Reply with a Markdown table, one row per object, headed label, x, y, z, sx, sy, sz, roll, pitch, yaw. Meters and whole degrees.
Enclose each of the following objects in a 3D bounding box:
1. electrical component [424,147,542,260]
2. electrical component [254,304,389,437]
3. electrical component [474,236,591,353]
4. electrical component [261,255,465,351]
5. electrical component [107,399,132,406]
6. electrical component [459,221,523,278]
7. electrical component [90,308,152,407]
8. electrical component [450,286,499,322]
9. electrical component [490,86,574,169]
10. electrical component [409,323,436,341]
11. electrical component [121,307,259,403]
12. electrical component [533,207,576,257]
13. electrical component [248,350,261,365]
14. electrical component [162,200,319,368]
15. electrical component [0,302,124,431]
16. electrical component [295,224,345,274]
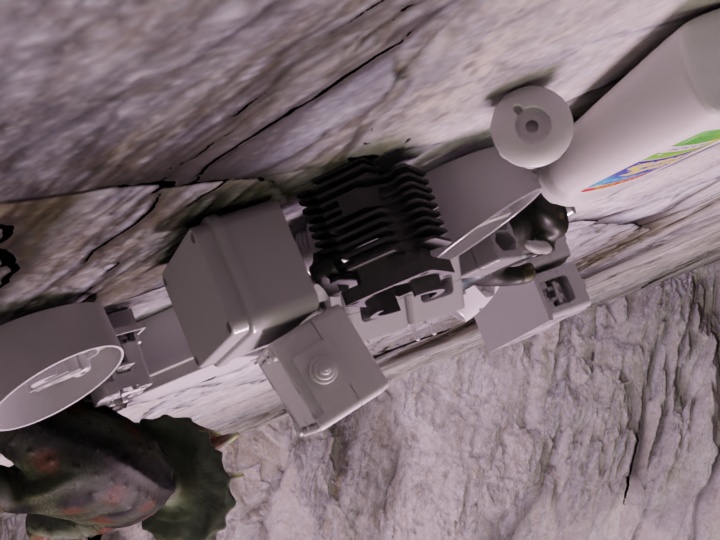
| label | x | y | z | sx | sy | sz | roll | pitch | yaw |
| --- | --- | --- | --- | --- | --- | --- | --- | --- | --- |
| electrical component | 0.078 | -0.044 | 0.751 | 0.099 | 0.064 | 0.099 | -20 | 171 | -3 |
| electrical component | -0.022 | 0.063 | 0.683 | 0.061 | 0.061 | 0.096 | -31 | 176 | -16 |
| electrical component | 0.181 | 0.017 | 1.193 | 0.060 | 0.105 | 0.186 | -18 | 170 | -17 |
| electrical component | -0.007 | 0.018 | 0.818 | 0.150 | 0.061 | 0.089 | -17 | -160 | -23 |
| electrical component | -0.216 | 0.104 | 1.023 | 0.062 | 0.043 | 0.043 | -13 | 168 | -44 |
| electrical component | 0.078 | -0.024 | 0.861 | 0.077 | 0.065 | 0.047 | -26 | 169 | 30 |
| electrical component | -0.190 | 0.069 | 0.822 | 0.042 | 0.063 | 0.081 | -14 | 169 | -30 |
| electrical component | 0.101 | -0.001 | 1.067 | 0.077 | 0.043 | 0.079 | -54 | 131 | -7 |
| electrical component | 0.102 | -0.083 | 0.651 | 0.048 | 0.048 | 0.062 | -21 | 177 | 4 |
| electrical component | 0.055 | 0.034 | 1.110 | 0.066 | 0.076 | 0.047 | -18 | 170 | -15 |
| electrical component | -0.151 | 0.066 | 0.910 | 0.113 | 0.057 | 0.078 | -23 | 170 | 14 |
| electrical component | 0.174 | -0.045 | 1.020 | 0.062 | 0.048 | 0.048 | -32 | 167 | 24 |
| electrical component | -0.076 | 0.059 | 1.072 | 0.077 | 0.043 | 0.079 | -26 | 170 | 30 |
| electrical component | -0.080 | 0.012 | 0.690 | 0.057 | 0.078 | 0.113 | -19 | 171 | -25 |
| electrical component | -0.213 | 0.063 | 0.735 | 0.099 | 0.064 | 0.099 | -20 | 171 | -3 |
| electrical component | -0.027 | -0.015 | 0.756 | 0.062 | 0.043 | 0.043 | -21 | 171 | 12 |
